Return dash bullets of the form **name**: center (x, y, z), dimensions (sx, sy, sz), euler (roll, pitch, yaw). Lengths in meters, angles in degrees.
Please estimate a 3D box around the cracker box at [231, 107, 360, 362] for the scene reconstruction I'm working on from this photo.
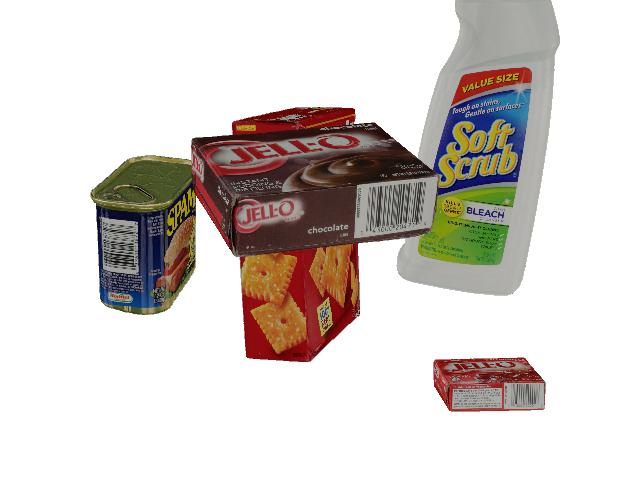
- **cracker box**: center (-0.016, -0.012, 0.996), dimensions (0.072, 0.214, 0.164), euler (2, 12, 19)

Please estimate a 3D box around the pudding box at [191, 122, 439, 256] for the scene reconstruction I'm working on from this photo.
- **pudding box**: center (-0.006, -0.030, 0.573), dimensions (0.113, 0.039, 0.090), euler (-5, 26, -19)

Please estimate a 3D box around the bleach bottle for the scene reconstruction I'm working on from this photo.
- **bleach bottle**: center (0.117, -0.087, 0.791), dimensions (0.103, 0.251, 0.068), euler (9, 25, 14)

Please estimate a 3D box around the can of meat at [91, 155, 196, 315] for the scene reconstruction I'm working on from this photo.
- **can of meat**: center (-0.123, -0.005, 0.765), dimensions (0.057, 0.084, 0.102), euler (7, 23, 8)

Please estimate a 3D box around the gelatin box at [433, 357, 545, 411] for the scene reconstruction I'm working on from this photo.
- **gelatin box**: center (0.152, 0.129, 0.969), dimensions (0.089, 0.030, 0.073), euler (0, 10, -3)
